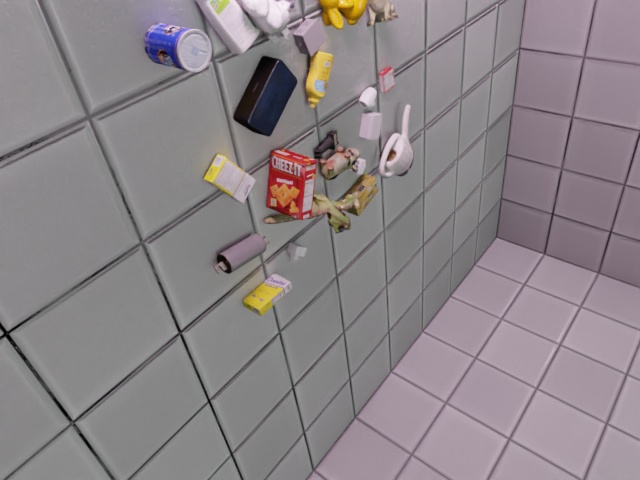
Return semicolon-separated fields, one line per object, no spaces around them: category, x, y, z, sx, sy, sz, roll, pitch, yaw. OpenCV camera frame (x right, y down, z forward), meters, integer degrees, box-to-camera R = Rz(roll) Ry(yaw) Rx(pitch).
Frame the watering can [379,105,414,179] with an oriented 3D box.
watering can;0.377;-0.436;2.400;0.222;0.105;0.348;27;87;-58

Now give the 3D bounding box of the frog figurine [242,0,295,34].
frog figurine;-0.163;-0.649;1.472;0.120;0.137;0.162;-54;178;35

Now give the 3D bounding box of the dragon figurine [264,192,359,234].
dragon figurine;0.006;-0.098;1.952;0.417;0.245;0.119;-35;140;-42
